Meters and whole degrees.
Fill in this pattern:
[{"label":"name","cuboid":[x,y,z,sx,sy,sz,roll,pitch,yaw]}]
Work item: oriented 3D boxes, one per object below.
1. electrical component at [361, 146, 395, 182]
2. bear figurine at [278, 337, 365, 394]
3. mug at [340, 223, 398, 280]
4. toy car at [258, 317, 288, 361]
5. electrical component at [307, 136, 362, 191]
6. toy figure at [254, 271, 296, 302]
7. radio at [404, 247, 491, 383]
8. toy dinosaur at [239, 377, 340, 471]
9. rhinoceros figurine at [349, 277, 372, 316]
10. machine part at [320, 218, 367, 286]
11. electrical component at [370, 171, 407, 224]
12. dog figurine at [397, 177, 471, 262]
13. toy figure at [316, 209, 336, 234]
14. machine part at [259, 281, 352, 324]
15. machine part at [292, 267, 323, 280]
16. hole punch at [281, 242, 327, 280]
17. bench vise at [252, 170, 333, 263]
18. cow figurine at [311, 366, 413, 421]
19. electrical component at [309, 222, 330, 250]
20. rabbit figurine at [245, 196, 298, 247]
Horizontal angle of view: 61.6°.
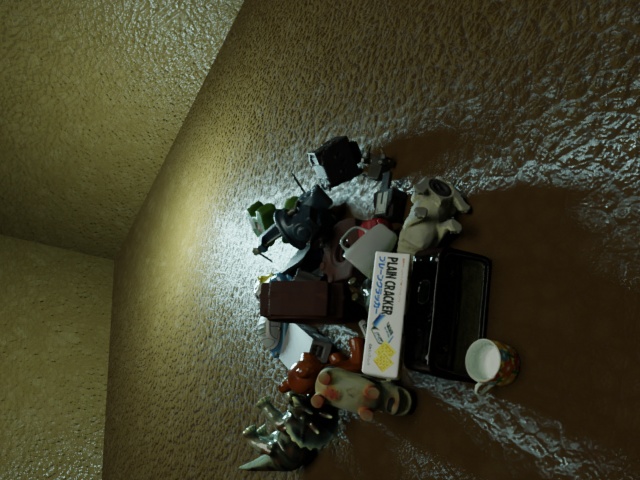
[{"label":"electrical component","cuboid":[0.140,-0.188,1.338,0.102,0.045,0.078,34,103,58]},{"label":"bear figurine","cuboid":[0.008,0.279,1.174,0.120,0.196,0.132,-51,36,37]},{"label":"mug","cuboid":[0.104,0.012,1.126,0.110,0.080,0.107,42,89,20]},{"label":"toy car","cuboid":[-0.122,0.248,1.488,0.109,0.103,0.161,-30,49,50]},{"label":"electrical component","cuboid":[0.047,-0.207,1.411,0.134,0.114,0.058,-34,25,-21]},{"label":"toy figure","cuboid":[-0.119,0.137,1.560,0.180,0.089,0.082,-27,47,39]},{"label":"radio","cuboid":[0.227,0.130,0.958,0.073,0.131,0.229,-15,63,57]},{"label":"toy dinosaur","cuboid":[-0.075,0.475,1.283,0.192,0.131,0.404,38,126,27]},{"label":"rhinoceros figurine","cuboid":[0.124,0.138,1.147,0.073,0.112,0.190,-32,28,9]},{"label":"machine part","cuboid":[0.070,0.030,1.333,0.179,0.056,0.179,-32,49,46]},{"label":"electrical component","cuboid":[0.162,-0.096,1.256,0.075,0.047,0.119,-13,64,55]},{"label":"dog figurine","cuboid":[0.208,-0.020,1.112,0.172,0.121,0.190,-56,-6,-43]},{"label":"toy figure","cuboid":[0.000,-0.067,1.486,0.155,0.064,0.057,-117,39,-48]},{"label":"machine part","cuboid":[-0.031,0.151,1.264,0.201,0.202,0.087,51,-139,-74]},{"label":"machine part","cuboid":[-0.041,0.133,1.424,0.039,0.084,0.138,-76,5,-48]},{"label":"hole punch","cuboid":[-0.027,0.065,1.460,0.142,0.092,0.116,-38,15,47]},{"label":"bench vise","cuboid":[-0.083,-0.043,1.408,0.240,0.128,0.224,-35,34,19]},{"label":"cow figurine","cuboid":[0.086,0.302,1.061,0.127,0.195,0.085,-27,-51,-85]},{"label":"electrical component","cuboid":[-0.003,-0.004,1.387,0.063,0.021,0.094,-43,28,29]},{"label":"rabbit figurine","cuboid":[-0.107,-0.061,1.591,0.121,0.170,0.159,-2,115,60]}]
